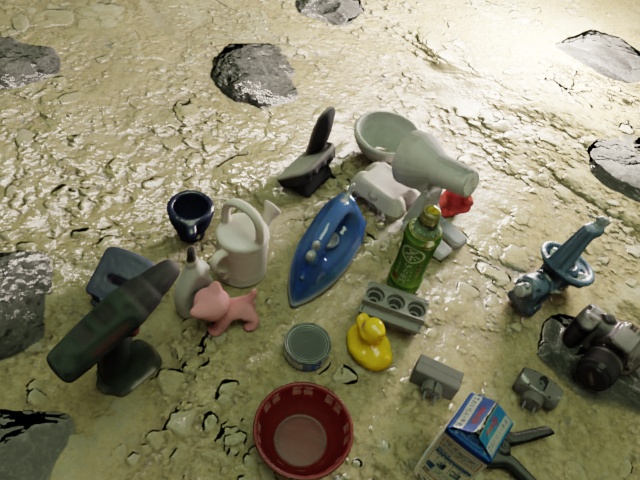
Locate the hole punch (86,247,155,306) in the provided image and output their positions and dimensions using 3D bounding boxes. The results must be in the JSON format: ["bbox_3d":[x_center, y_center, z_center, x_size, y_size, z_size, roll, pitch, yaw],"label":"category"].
[{"bbox_3d":[-0.357,0.080,1.039,0.108,0.091,0.101,20,50,7],"label":"hole punch"}]

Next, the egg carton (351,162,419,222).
[{"bbox_3d":[0.147,-0.111,1.302,0.150,0.069,0.107,39,55,21],"label":"egg carton"}]

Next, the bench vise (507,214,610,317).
[{"bbox_3d":[0.479,0.056,1.124,0.121,0.220,0.208,36,54,19],"label":"bench vise"}]

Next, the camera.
[{"bbox_3d":[0.535,0.207,1.087,0.143,0.101,0.137,41,55,22],"label":"camera"}]

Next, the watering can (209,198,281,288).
[{"bbox_3d":[-0.144,-0.010,1.084,0.101,0.194,0.173,16,50,3],"label":"watering can"}]

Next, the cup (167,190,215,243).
[{"bbox_3d":[-0.256,-0.028,1.145,0.092,0.095,0.117,-4,51,-13],"label":"cup"}]

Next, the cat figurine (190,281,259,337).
[{"bbox_3d":[-0.171,0.116,1.025,0.128,0.118,0.067,-10,53,-18],"label":"cat figurine"}]

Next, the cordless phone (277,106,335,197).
[{"bbox_3d":[-0.022,-0.203,1.272,0.094,0.185,0.148,27,51,13],"label":"cordless phone"}]

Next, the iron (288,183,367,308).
[{"bbox_3d":[0.010,0.004,1.135,0.118,0.141,0.259,24,51,10],"label":"iron"}]

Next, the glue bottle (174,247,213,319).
[{"bbox_3d":[-0.225,0.068,1.019,0.037,0.173,0.078,40,55,22],"label":"glue bottle"}]

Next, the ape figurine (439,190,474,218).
[{"bbox_3d":[0.316,-0.101,1.309,0.077,0.092,0.076,22,50,8],"label":"ape figurine"}]

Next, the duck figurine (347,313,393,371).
[{"bbox_3d":[0.096,0.180,1.041,0.078,0.086,0.104,-21,57,-25],"label":"duck figurine"}]

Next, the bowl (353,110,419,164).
[{"bbox_3d":[0.159,-0.240,1.408,0.167,0.075,0.167,5,50,-6],"label":"bowl"}]

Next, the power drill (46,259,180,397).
[{"bbox_3d":[-0.311,0.153,0.910,0.075,0.208,0.230,35,54,19],"label":"power drill"}]

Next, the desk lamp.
[{"bbox_3d":[0.243,-0.102,1.218,0.118,0.213,0.202,-32,62,-30],"label":"desk lamp"}]
